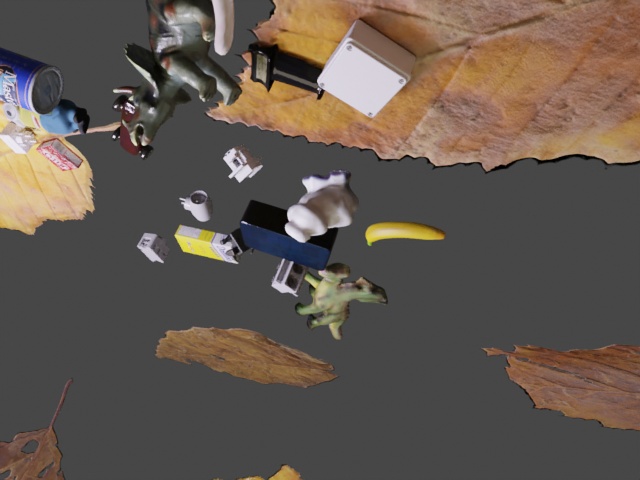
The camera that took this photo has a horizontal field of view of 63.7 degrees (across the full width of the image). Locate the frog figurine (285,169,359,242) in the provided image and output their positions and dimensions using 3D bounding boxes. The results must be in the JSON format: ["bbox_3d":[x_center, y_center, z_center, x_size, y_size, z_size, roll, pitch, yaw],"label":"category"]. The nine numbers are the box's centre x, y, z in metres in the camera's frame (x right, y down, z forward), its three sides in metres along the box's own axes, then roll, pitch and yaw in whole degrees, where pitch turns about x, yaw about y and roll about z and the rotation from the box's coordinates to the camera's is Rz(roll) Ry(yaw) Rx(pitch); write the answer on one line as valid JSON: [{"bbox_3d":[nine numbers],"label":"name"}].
[{"bbox_3d":[0.003,-0.053,1.049,0.137,0.163,0.120,8,149,19],"label":"frog figurine"}]

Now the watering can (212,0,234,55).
[{"bbox_3d":[-0.115,-0.393,0.559,0.223,0.106,0.341,31,124,-11],"label":"watering can"}]

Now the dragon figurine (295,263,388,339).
[{"bbox_3d":[0.075,0.180,1.461,0.242,0.125,0.402,-7,143,26],"label":"dragon figurine"}]
